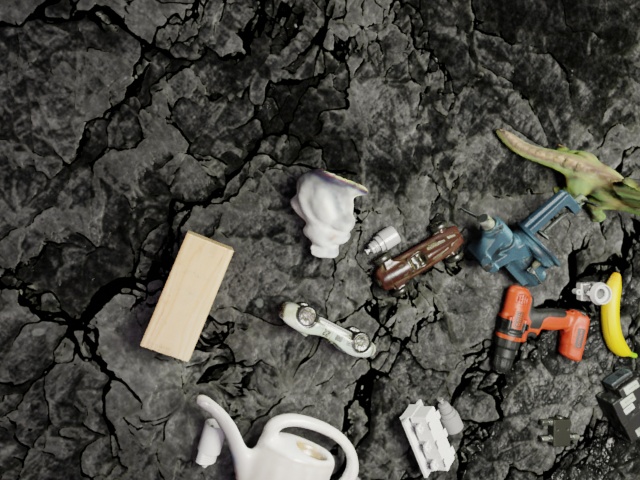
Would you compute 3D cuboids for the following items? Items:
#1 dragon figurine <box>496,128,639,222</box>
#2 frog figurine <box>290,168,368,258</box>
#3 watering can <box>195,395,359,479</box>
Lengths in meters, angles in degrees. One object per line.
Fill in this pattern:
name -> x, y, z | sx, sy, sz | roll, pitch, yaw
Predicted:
dragon figurine -> 0.558, -0.118, 1.008 | 0.409, 0.244, 0.122 | 24, 93, -13
frog figurine -> 0.003, -0.048, 0.962 | 0.138, 0.122, 0.159 | 25, 97, 22
watering can -> -0.097, 0.419, 0.946 | 0.346, 0.104, 0.225 | 23, 87, -15
